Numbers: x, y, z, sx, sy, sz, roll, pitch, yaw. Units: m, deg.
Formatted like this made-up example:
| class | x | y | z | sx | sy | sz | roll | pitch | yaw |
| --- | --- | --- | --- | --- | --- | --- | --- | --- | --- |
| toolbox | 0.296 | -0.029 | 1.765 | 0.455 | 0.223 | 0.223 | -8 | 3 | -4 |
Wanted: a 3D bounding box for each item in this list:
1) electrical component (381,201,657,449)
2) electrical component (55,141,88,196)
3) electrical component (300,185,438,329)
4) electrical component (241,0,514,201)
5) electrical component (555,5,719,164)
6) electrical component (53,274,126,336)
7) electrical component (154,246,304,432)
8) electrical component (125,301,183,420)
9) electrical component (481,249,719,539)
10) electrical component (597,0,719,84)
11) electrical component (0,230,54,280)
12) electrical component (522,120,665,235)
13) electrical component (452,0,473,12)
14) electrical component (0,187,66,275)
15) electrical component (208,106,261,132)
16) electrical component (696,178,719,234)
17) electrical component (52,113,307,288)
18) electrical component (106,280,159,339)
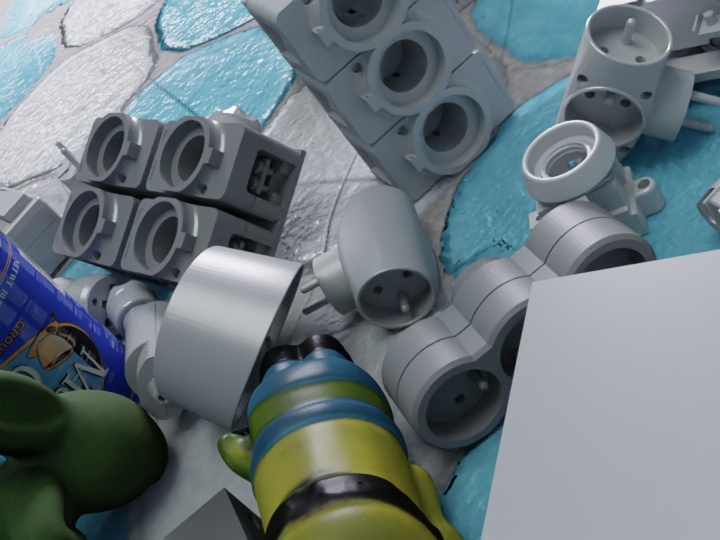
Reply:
| class | x | y | z | sx | sy | sz | roll | pitch | yaw |
| --- | --- | --- | --- | --- | --- | --- | --- | --- | --- |
| electrical component | 0.068 | 0.018 | 0.521 | 0.138 | 0.052 | 0.073 | -39 | 36 | 1 |
| electrical component | -0.211 | -0.072 | 0.846 | 0.047 | 0.075 | 0.083 | -43 | 36 | -4 |
| electrical component | 0.000 | 0.000 | 0.609 | 0.079 | 0.043 | 0.077 | -29 | 37 | 15 |
| electrical component | 0.016 | -0.126 | 0.637 | 0.089 | 0.150 | 0.062 | -43 | 35 | -4 |
| electrical component | 0.146 | -0.089 | 0.554 | 0.079 | 0.077 | 0.044 | 16 | 56 | 6 |
| electrical component | -0.191 | 0.026 | 0.750 | 0.055 | 0.045 | 0.045 | -4 | 49 | 39 |
| electrical component | -0.068 | 0.036 | 0.589 | 0.064 | 0.099 | 0.099 | 18 | 59 | 14 |
| electrical component | -0.119 | 0.055 | 0.644 | 0.043 | 0.043 | 0.081 | -36 | 26 | 6 |
| electrical component | 0.111 | 0.086 | 0.403 | 0.105 | 0.060 | 0.186 | -11 | 44 | 34 |
| electrical component | 0.194 | -0.140 | 0.569 | 0.121 | 0.063 | 0.078 | -5 | 48 | 38 |
| electrical component | -0.266 | 0.039 | 0.749 | 0.056 | 0.108 | 0.108 | -2 | 50 | 37 |
| electrical component | 0.112 | -0.041 | 0.543 | 0.066 | 0.055 | 0.048 | -21 | 40 | 24 |
| electrical component | 0.022 | -0.218 | 0.807 | 0.186 | 0.060 | 0.105 | -40 | 36 | 0 |
| electrical component | -0.285 | -0.029 | 0.878 | 0.096 | 0.061 | 0.061 | 15 | 61 | 49 |
| electrical component | -0.099 | -0.086 | 0.790 | 0.043 | 0.043 | 0.062 | -10 | 46 | 35 |
| electrical component | 0.182 | -0.036 | 0.489 | 0.046 | 0.040 | 0.040 | -47 | 36 | 1 |
| electrical component | -0.132 | -0.045 | 0.729 | 0.186 | 0.060 | 0.105 | 10 | 81 | 47 |
| electrical component | -0.145 | 0.033 | 0.710 | 0.035 | 0.035 | 0.061 | -42 | 38 | -3 |
